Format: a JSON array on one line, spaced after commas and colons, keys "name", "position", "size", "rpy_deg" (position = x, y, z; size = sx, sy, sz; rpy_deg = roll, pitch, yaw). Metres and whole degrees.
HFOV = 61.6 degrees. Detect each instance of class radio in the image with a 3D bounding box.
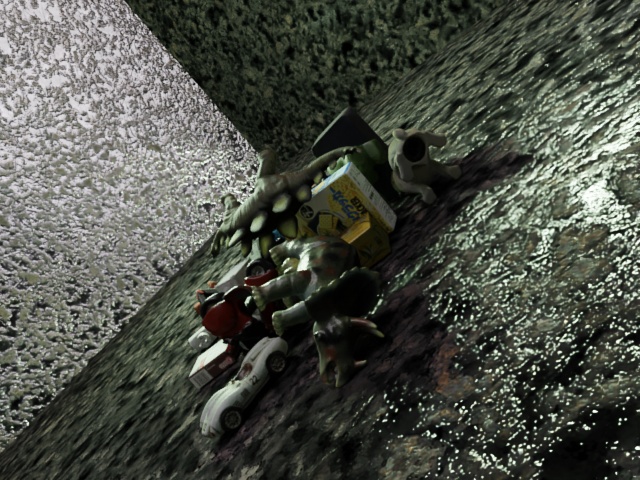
[{"name": "radio", "position": [0.097, -0.186, 1.278], "size": [0.131, 0.229, 0.073], "rpy_deg": [-39, 12, 30]}]

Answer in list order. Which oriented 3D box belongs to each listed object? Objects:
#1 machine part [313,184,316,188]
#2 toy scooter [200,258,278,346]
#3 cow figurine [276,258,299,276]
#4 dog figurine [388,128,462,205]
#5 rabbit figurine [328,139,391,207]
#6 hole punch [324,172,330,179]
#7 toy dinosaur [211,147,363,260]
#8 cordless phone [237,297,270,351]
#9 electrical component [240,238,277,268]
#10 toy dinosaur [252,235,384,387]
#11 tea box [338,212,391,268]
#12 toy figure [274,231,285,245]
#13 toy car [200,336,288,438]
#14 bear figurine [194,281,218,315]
[{"name": "machine part", "position": [-0.073, -0.094, 1.686], "size": [0.201, 0.087, 0.201], "rpy_deg": [-25, 8, 37]}, {"name": "toy scooter", "position": [-0.132, 0.134, 0.987], "size": [0.184, 0.135, 0.075], "rpy_deg": [-41, -21, 14]}, {"name": "cow figurine", "position": [-0.095, 0.077, 1.264], "size": [0.195, 0.085, 0.127], "rpy_deg": [4, 58, 48]}, {"name": "dog figurine", "position": [0.176, -0.161, 1.119], "size": [0.121, 0.172, 0.191], "rpy_deg": [-33, 19, -12]}, {"name": "rabbit figurine", "position": [0.084, -0.112, 1.192], "size": [0.159, 0.170, 0.121], "rpy_deg": [-24, 3, 38]}, {"name": "hole punch", "position": [0.063, -0.137, 1.442], "size": [0.116, 0.142, 0.092], "rpy_deg": [-30, 13, -10]}, {"name": "toy dinosaur", "position": [-0.093, -0.078, 1.095], "size": [0.471, 0.105, 0.199], "rpy_deg": [-40, 40, 32]}, {"name": "cordless phone", "position": [-0.130, 0.141, 1.128], "size": [0.184, 0.088, 0.147], "rpy_deg": [-54, 17, -20]}, {"name": "electrical component", "position": [-0.145, 0.032, 1.243], "size": [0.075, 0.047, 0.119], "rpy_deg": [-41, 40, 12]}, {"name": "toy dinosaur", "position": [0.007, 0.057, 0.887], "size": [0.192, 0.131, 0.405], "rpy_deg": [-15, 25, 10]}, {"name": "tea box", "position": [0.052, 0.032, 1.054], "size": [0.169, 0.068, 0.098], "rpy_deg": [-37, 15, 17]}, {"name": "toy figure", "position": [-0.141, 0.016, 1.564], "size": [0.089, 0.082, 0.180], "rpy_deg": [-38, 2, -5]}, {"name": "toy car", "position": [-0.128, 0.246, 0.908], "size": [0.202, 0.056, 0.073], "rpy_deg": [-48, 15, -28]}, {"name": "bear figurine", "position": [-0.263, 0.167, 1.407], "size": [0.132, 0.120, 0.196], "rpy_deg": [-51, 14, -22]}]
